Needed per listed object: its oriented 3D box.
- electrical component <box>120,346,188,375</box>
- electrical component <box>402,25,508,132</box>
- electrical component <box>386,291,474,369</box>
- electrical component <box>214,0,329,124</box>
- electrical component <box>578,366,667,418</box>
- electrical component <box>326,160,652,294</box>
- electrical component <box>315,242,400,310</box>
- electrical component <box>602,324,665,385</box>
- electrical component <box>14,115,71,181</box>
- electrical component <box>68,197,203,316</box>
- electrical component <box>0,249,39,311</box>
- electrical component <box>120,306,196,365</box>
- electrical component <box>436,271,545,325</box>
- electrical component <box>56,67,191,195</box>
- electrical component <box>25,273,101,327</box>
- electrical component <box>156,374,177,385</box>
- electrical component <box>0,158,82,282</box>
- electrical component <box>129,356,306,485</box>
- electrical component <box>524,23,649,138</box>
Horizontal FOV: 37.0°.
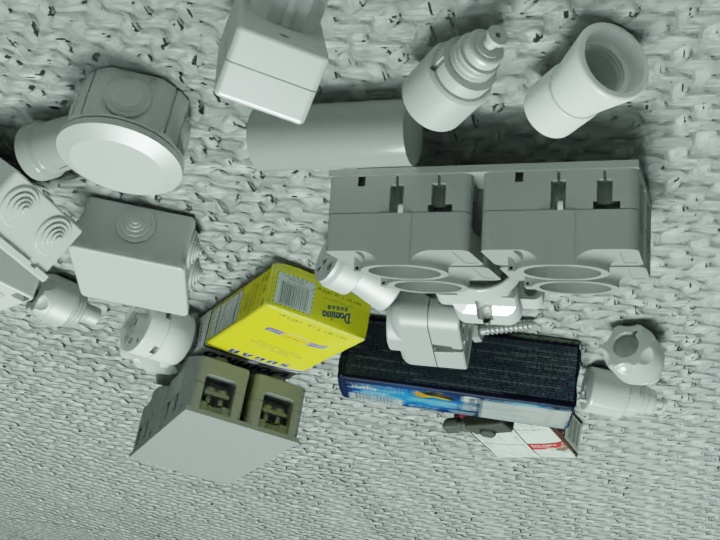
[{"bbox_3d":[-0.199,0.078,1.031,0.062,0.043,0.043,1,152,20],"label":"electrical component"},{"bbox_3d":[0.054,-0.107,0.583,0.040,0.040,0.078,20,152,-18],"label":"electrical component"},{"bbox_3d":[0.055,0.037,0.846,0.059,0.053,0.095,4,152,13],"label":"electrical component"},{"bbox_3d":[-0.040,-0.128,0.549,0.047,0.083,0.075,18,114,-14],"label":"electrical component"},{"bbox_3d":[0.228,0.109,0.939,0.078,0.040,0.040,12,153,-3],"label":"electrical component"},{"bbox_3d":[0.084,-0.023,0.677,0.186,0.060,0.105,0,170,19],"label":"electrical component"},{"bbox_3d":[0.000,0.000,0.805,0.055,0.045,0.045,24,150,-23],"label":"electrical component"},{"bbox_3d":[0.224,0.073,0.865,0.043,0.043,0.062,-8,148,32],"label":"electrical component"},{"bbox_3d":[-0.202,-0.084,0.723,0.046,0.040,0.040,-12,146,27],"label":"electrical component"},{"bbox_3d":[-0.174,-0.011,0.843,0.100,0.048,0.099,11,153,-1],"label":"electrical component"},{"bbox_3d":[-0.334,-0.011,0.894,0.109,0.056,0.109,-16,143,42],"label":"electrical component"},{"bbox_3d":[-0.181,0.055,0.970,0.047,0.055,0.055,26,150,-34],"label":"electrical component"},{"bbox_3d":[0.090,0.003,0.765,0.078,0.058,0.057,3,155,16],"label":"electrical component"},{"bbox_3d":[-0.148,-0.086,0.684,0.080,0.051,0.080,9,153,4],"label":"electrical component"},{"bbox_3d":[-0.263,0.031,0.964,0.062,0.043,0.043,27,149,-32],"label":"electrical component"},{"bbox_3d":[-0.171,0.104,1.075,0.065,0.044,0.044,11,154,9],"label":"electrical component"},{"bbox_3d":[-0.257,-0.048,0.765,0.100,0.048,0.099,32,167,33],"label":"electrical component"},{"bbox_3d":[-0.136,0.142,1.013,0.105,0.060,0.186,20,151,-19],"label":"electrical component"},{"bbox_3d":[0.118,-0.098,0.577,0.044,0.044,0.065,20,157,-17],"label":"electrical component"}]
